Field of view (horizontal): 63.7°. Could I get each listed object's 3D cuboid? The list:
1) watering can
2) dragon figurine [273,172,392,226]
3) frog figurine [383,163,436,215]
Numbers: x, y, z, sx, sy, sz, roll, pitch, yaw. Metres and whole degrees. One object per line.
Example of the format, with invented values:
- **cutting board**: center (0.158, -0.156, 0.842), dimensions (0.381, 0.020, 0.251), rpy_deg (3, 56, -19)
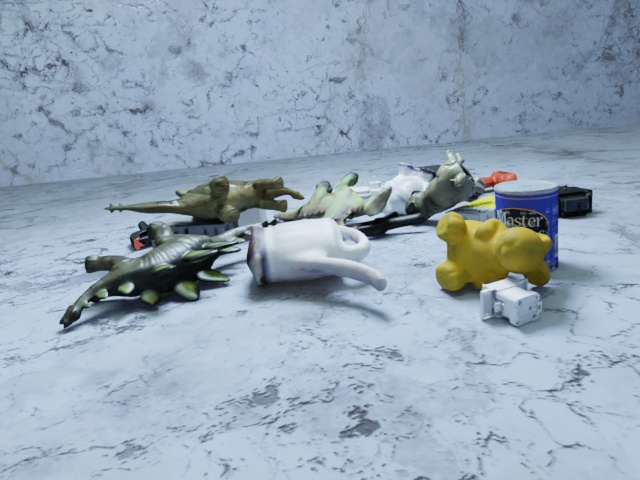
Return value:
- **watering can**: center (-0.016, 0.027, 0.895), dimensions (0.224, 0.103, 0.351), rpy_deg (-8, 15, -6)
- **dragon figurine**: center (0.004, -0.064, 1.264), dimensions (0.407, 0.121, 0.247), rpy_deg (-17, 14, 29)
- **frog figurine**: center (0.229, -0.115, 1.375), dimensions (0.138, 0.161, 0.121), rpy_deg (29, -17, 12)
